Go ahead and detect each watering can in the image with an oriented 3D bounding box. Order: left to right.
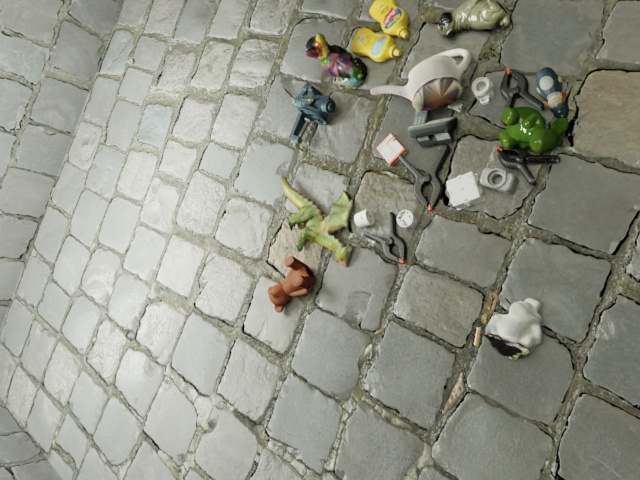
[{"bbox_3d":[0.320,-0.490,1.633,0.345,0.102,0.230,-21,43,25],"label":"watering can"}]

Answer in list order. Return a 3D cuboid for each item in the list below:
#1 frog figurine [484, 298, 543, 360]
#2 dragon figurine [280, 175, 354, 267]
[{"bbox_3d":[0.523,0.229,1.371,0.137,0.120,0.162,7,48,43],"label":"frog figurine"},{"bbox_3d":[0.005,-0.090,1.794,0.242,0.121,0.417,-21,69,10],"label":"dragon figurine"}]
